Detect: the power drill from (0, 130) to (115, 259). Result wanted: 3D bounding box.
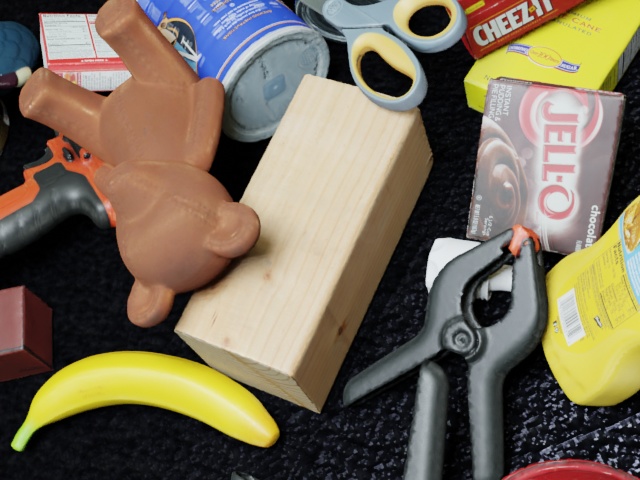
[{"bbox_3d":[-0.232,-0.048,0.821,0.187,0.057,0.185,-27,53,-17],"label":"power drill"}]

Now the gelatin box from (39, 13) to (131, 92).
[{"bbox_3d":[-0.188,-0.153,0.868,0.073,0.030,0.089,-4,39,-17],"label":"gelatin box"}]

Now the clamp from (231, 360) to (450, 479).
[{"bbox_3d":[0.038,0.200,0.662,0.165,0.036,0.210,-26,70,19],"label":"clamp"}]

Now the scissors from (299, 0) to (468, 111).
[{"bbox_3d":[0.031,-0.169,0.753,0.096,0.016,0.202,-38,54,10],"label":"scissors"}]

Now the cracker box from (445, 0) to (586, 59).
[{"bbox_3d":[0.145,-0.256,0.800,0.164,0.072,0.214,-28,49,13],"label":"cracker box"}]

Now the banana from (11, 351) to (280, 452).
[{"bbox_3d":[-0.123,0.113,0.756,0.198,0.037,0.069,-4,82,14],"label":"banana"}]

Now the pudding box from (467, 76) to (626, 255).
[{"bbox_3d":[0.154,-0.050,0.727,0.090,0.039,0.113,10,104,19],"label":"pudding box"}]

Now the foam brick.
[{"bbox_3d":[-0.244,0.074,0.794,0.078,0.053,0.051,-13,63,7],"label":"foam brick"}]

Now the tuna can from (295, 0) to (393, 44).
[{"bbox_3d":[0.024,-0.188,0.827,0.086,0.086,0.033,1,67,15],"label":"tuna can"}]

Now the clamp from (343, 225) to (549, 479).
[{"bbox_3d":[0.102,0.075,0.689,0.120,0.039,0.171,38,105,17],"label":"clamp"}]

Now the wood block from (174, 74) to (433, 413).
[{"bbox_3d":[-0.004,0.001,0.744,0.090,0.090,0.206,19,71,21],"label":"wood block"}]

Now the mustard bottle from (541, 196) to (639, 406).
[{"bbox_3d":[0.202,0.021,0.627,0.058,0.192,0.096,7,58,-20],"label":"mustard bottle"}]

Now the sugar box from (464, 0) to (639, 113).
[{"bbox_3d":[0.192,-0.159,0.793,0.093,0.048,0.176,27,76,24],"label":"sugar box"}]

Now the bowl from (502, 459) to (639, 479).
[{"bbox_3d":[0.155,0.202,0.600,0.162,0.055,0.162,2,73,-6],"label":"bowl"}]

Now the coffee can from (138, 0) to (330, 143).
[{"bbox_3d":[-0.074,-0.158,0.829,0.103,0.102,0.140,-40,62,-6],"label":"coffee can"}]
